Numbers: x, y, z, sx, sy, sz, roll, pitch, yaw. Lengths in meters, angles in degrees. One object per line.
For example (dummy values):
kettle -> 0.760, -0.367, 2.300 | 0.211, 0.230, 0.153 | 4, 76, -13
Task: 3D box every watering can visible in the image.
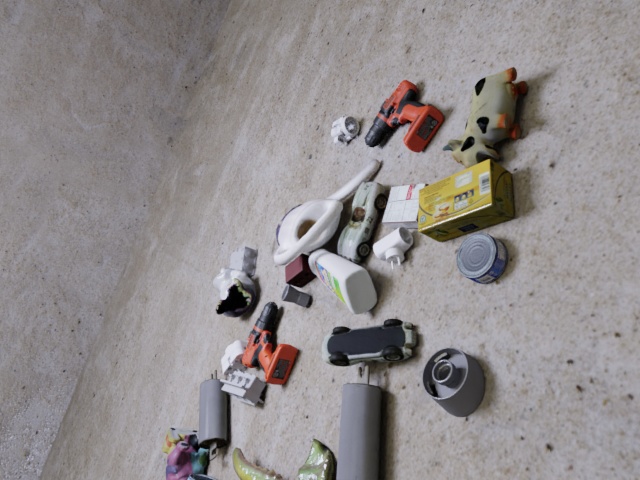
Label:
watering can -> 0.004, -0.065, 1.293 | 0.351, 0.103, 0.224 | -47, 13, -15

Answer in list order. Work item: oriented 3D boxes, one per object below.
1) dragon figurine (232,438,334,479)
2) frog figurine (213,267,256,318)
dragon figurine -> -0.059, 0.518, 1.053 | 0.242, 0.120, 0.417 | -44, 37, 3
frog figurine -> -0.259, 0.152, 1.546 | 0.161, 0.122, 0.136 | -137, 58, -70
